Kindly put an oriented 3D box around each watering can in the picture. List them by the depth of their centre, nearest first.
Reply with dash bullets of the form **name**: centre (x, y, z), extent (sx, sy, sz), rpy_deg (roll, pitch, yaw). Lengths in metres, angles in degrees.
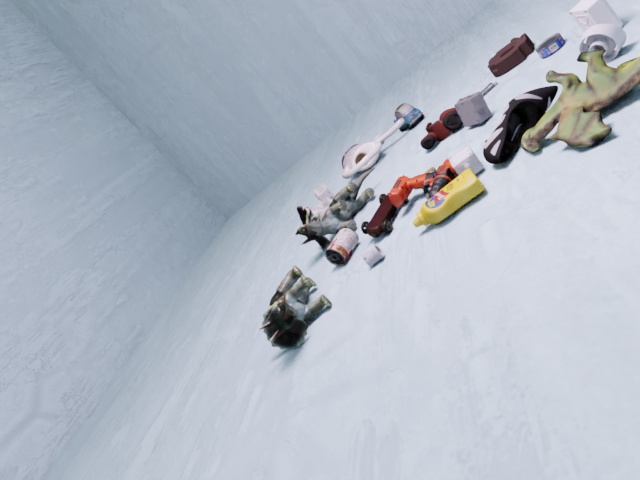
- **watering can**: centre (0.211, -0.385, 2.206), extent (0.349, 0.103, 0.225), rpy_deg (-45, 15, -8)

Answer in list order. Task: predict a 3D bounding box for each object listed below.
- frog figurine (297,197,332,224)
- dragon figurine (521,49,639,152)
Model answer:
- **frog figurine**: centre (0.006, -0.102, 2.023), extent (0.160, 0.123, 0.136), rpy_deg (-10, -8, -24)
- **dragon figurine**: centre (0.589, -0.288, 1.081), extent (0.406, 0.121, 0.247), rpy_deg (-21, 43, 58)
